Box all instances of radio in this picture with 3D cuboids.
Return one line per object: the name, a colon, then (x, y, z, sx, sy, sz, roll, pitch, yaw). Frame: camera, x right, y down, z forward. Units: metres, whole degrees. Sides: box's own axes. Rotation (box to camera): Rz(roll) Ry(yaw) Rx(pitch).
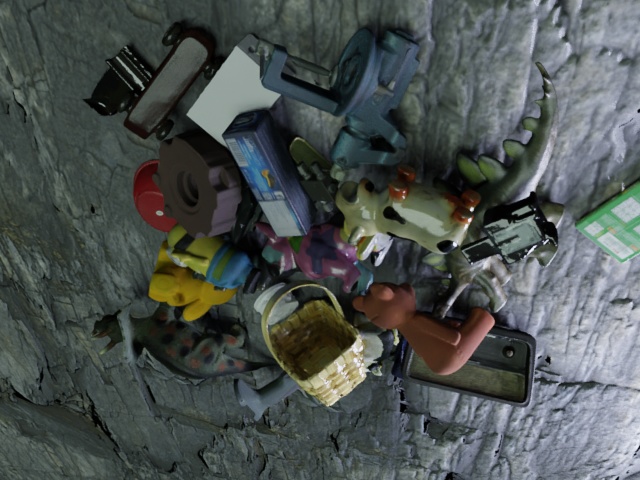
radio: (0.272, 0.213, 0.985, 0.230, 0.131, 0.073, 11, 175, 6)

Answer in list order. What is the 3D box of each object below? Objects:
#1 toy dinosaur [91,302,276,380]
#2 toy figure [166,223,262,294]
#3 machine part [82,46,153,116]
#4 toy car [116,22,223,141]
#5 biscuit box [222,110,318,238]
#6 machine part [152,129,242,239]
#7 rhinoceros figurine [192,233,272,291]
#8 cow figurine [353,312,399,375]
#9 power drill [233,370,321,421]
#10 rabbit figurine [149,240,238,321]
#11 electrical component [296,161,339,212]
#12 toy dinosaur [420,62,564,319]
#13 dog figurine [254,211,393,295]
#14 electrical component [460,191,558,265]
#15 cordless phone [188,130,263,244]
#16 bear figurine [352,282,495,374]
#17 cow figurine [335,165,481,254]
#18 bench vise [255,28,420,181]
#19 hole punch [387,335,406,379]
toy dinosaur: (-0.295, 0.232, 1.167, 0.405, 0.192, 0.131, 28, 134, -3)
toy figure: (-0.187, 0.030, 0.955, 0.180, 0.089, 0.082, 25, 155, 6)
machine part: (-0.328, -0.250, 0.879, 0.139, 0.039, 0.084, -27, 121, 33)
toy car: (-0.234, -0.239, 0.830, 0.089, 0.053, 0.202, 32, 121, -26)
biscuit box: (-0.072, -0.097, 0.820, 0.059, 0.063, 0.202, -4, 131, 27)
machine part: (-0.202, -0.089, 0.879, 0.180, 0.056, 0.179, 20, 121, 37)
rhinoceros figurine: (-0.177, 0.043, 1.025, 0.190, 0.073, 0.112, 8, 88, -2)
cow figurine: (0.110, 0.224, 1.106, 0.098, 0.068, 0.167, 3, 132, 3)
power drill: (-0.085, 0.301, 1.192, 0.207, 0.086, 0.231, -30, 127, -3)
rabbit figurine: (-0.257, 0.098, 1.099, 0.173, 0.122, 0.162, 8, 136, -13)
electrical component: (0.002, -0.080, 0.819, 0.063, 0.021, 0.093, 11, 141, 52)
toy dinosaur: (0.259, -0.033, 0.813, 0.199, 0.105, 0.470, 23, 131, 1)
dog figurine: (-0.002, -0.003, 0.926, 0.219, 0.108, 0.191, 26, 97, 22)
electrical component: (0.257, -0.007, 0.741, 0.119, 0.048, 0.074, -31, 105, 33)
cordless phone: (-0.181, -0.096, 0.943, 0.184, 0.089, 0.146, 34, 133, 4)
bear figurine: (0.163, 0.124, 0.887, 0.196, 0.132, 0.120, 42, 147, 7)
cow figurine: (0.115, -0.037, 0.774, 0.195, 0.085, 0.127, 21, 130, 10)
bench vise: (0.018, -0.197, 0.733, 0.240, 0.129, 0.223, 16, 127, -21)
hole punch: (0.205, 0.258, 1.087, 0.142, 0.092, 0.115, 12, 135, 4)
